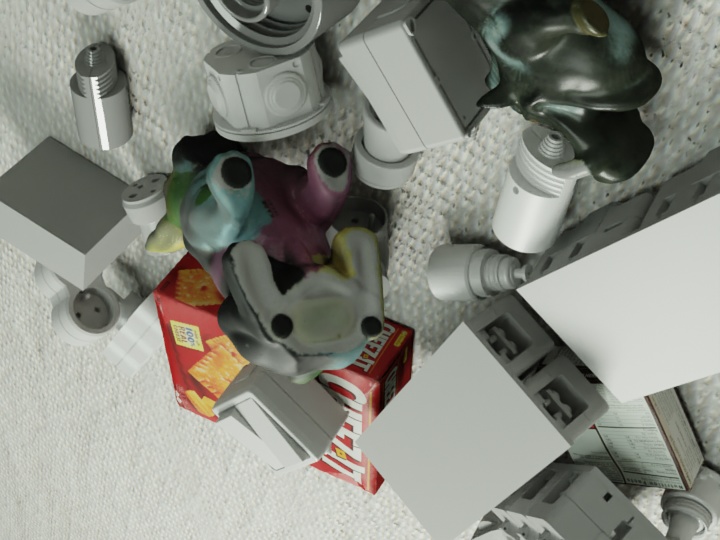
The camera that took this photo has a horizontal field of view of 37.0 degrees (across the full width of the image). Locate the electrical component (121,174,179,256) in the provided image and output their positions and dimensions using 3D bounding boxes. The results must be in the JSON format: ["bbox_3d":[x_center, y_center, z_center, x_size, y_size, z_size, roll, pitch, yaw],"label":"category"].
[{"bbox_3d":[-0.169,-0.046,0.896,0.045,0.045,0.055,5,132,35],"label":"electrical component"}]

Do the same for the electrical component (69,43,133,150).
[{"bbox_3d":[-0.200,-0.137,0.828,0.043,0.043,0.081,24,140,17],"label":"electrical component"}]

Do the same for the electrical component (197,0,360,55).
[{"bbox_3d":[-0.057,-0.182,0.653,0.108,0.060,0.108,22,140,20],"label":"electrical component"}]

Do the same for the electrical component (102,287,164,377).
[{"bbox_3d":[-0.215,0.045,1.020,0.074,0.052,0.138,42,142,-6],"label":"electrical component"}]

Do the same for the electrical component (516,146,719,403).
[{"bbox_3d":[0.200,0.001,0.639,0.105,0.060,0.186,46,142,-11],"label":"electrical component"}]

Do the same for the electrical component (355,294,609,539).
[{"bbox_3d":[0.085,0.112,0.782,0.105,0.060,0.186,50,140,12],"label":"electrical component"}]

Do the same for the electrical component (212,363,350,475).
[{"bbox_3d":[-0.060,0.119,0.852,0.096,0.061,0.062,47,138,-12],"label":"electrical component"}]

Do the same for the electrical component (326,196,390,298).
[{"bbox_3d":[0.000,0.000,0.788,0.043,0.079,0.077,-6,138,-10],"label":"electrical component"}]

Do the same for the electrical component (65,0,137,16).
[{"bbox_3d":[-0.208,-0.236,0.725,0.074,0.052,0.138,-4,126,41],"label":"electrical component"}]

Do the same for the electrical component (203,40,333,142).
[{"bbox_3d":[-0.061,-0.121,0.706,0.080,0.080,0.051,11,130,31],"label":"electrical component"}]

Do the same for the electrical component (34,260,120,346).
[{"bbox_3d":[-0.275,0.005,0.994,0.074,0.052,0.138,-27,82,50],"label":"electrical component"}]

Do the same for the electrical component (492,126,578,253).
[{"bbox_3d":[0.112,-0.053,0.668,0.043,0.043,0.081,27,141,14],"label":"electrical component"}]

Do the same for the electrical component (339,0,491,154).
[{"bbox_3d":[0.039,-0.115,0.646,0.061,0.061,0.096,-9,123,43],"label":"electrical component"}]

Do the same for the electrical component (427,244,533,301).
[{"bbox_3d":[0.083,0.002,0.749,0.078,0.040,0.040,0,129,38],"label":"electrical component"}]

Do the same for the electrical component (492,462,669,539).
[{"bbox_3d":[0.163,0.200,0.817,0.089,0.062,0.150,45,168,0],"label":"electrical component"}]

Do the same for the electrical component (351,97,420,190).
[{"bbox_3d":[0.019,-0.086,0.706,0.045,0.045,0.055,29,142,10],"label":"electrical component"}]

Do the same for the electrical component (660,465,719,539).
[{"bbox_3d":[0.240,0.176,0.786,0.048,0.062,0.048,22,140,20],"label":"electrical component"}]
